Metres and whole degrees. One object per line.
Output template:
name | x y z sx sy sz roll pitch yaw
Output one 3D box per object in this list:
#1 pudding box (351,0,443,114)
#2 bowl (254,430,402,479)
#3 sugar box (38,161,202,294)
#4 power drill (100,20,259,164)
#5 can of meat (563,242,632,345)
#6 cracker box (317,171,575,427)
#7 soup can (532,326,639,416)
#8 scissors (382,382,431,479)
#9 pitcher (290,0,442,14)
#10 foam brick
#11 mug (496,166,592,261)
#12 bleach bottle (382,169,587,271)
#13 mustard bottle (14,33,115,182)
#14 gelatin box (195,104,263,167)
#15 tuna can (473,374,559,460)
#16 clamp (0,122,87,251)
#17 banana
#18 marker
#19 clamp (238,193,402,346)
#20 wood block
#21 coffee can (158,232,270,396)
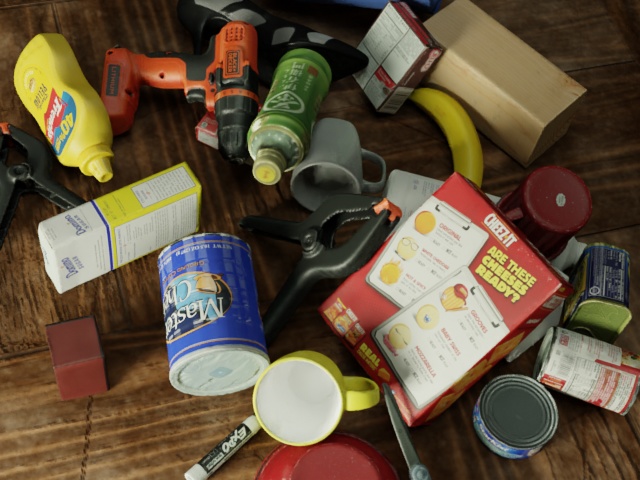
pudding box | 0.090 -0.228 1.335 0.039 0.114 0.090 0 49 -45
bowl | 0.013 0.252 1.047 0.162 0.055 0.162 3 57 -5
sugar box | -0.216 -0.014 1.165 0.176 0.093 0.048 -23 62 -21
power drill | -0.163 -0.169 1.265 0.188 0.057 0.184 -3 66 8
can of meat | 0.306 0.064 1.183 0.057 0.102 0.084 13 54 1
cracker box | 0.128 0.063 1.110 0.214 0.072 0.164 -45 67 13
soup can | 0.289 0.140 1.150 0.102 0.068 0.068 19 56 5
scissors | 0.117 0.239 1.061 0.096 0.016 0.202 -1 74 -20
pitcher | 0.043 -0.364 1.395 0.243 0.149 0.145 6 46 16
foam brick | -0.246 0.120 1.083 0.051 0.078 0.053 -13 58 -14
mug | 0.236 -0.028 1.174 0.117 0.082 0.093 -12 72 -16
bleach bottle | 0.191 -0.003 1.234 0.251 0.068 0.102 15 65 -2
mustard bottle | -0.289 -0.143 1.237 0.058 0.096 0.192 -9 56 -45
gelatin box | -0.096 -0.137 1.300 0.089 0.030 0.073 26 58 9
tuna can | 0.206 0.187 1.128 0.086 0.034 0.086 4 57 -6
clamp | -0.327 -0.067 1.216 0.120 0.039 0.171 -9 59 -14
banana | 0.162 -0.125 1.327 0.070 0.037 0.198 -31 59 8
marker | -0.087 0.205 1.084 0.020 0.020 0.121 41 61 18
clamp | -0.008 0.001 1.154 0.210 0.036 0.164 -34 52 23
wood block | 0.219 -0.202 1.351 0.206 0.090 0.090 42 61 18
coffee can | -0.112 0.077 1.114 0.102 0.103 0.140 -5 58 -11
